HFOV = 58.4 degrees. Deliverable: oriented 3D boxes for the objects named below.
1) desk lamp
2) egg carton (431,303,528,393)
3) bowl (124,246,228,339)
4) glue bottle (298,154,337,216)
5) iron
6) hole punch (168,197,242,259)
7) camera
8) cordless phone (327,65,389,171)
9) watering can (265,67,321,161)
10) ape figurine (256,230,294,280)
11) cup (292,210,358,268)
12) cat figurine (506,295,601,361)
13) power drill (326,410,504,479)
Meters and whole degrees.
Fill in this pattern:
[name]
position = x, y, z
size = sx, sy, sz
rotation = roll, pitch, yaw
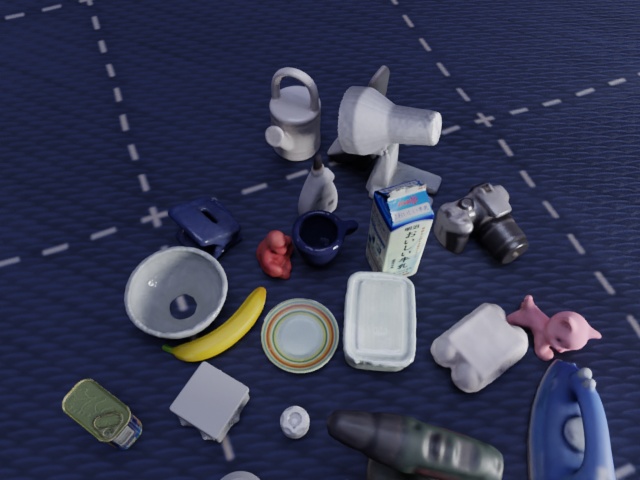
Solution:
[desk lamp]
position = 0.134, -0.171, 1.053
size = 0.203, 0.213, 0.118
rotation = 20, 60, 11
[egg carton]
position = 0.260, 0.175, 0.931
size = 0.150, 0.069, 0.107
rotation = -33, 65, -19
[bowl]
position = -0.235, 0.098, 0.963
size = 0.167, 0.075, 0.167
rotation = 1, 59, -1
[glue bottle]
position = -0.003, -0.096, 1.028
size = 0.078, 0.173, 0.037
rotation = -35, 65, -20
[iron]
position = 0.377, 0.275, 0.831
size = 0.118, 0.141, 0.258
rotation = 6, 59, 3
[hole punch]
position = -0.206, -0.029, 1.031
size = 0.108, 0.091, 0.101
rotation = 40, 66, 21
[camera]
position = 0.301, -0.024, 1.034
size = 0.143, 0.101, 0.136
rotation = -24, 62, -15
[cordless phone]
position = 0.082, -0.239, 1.109
size = 0.094, 0.185, 0.148
rotation = 25, 62, 14
[watering can]
position = -0.048, -0.245, 1.105
size = 0.101, 0.194, 0.173
rotation = 3, 59, 1
[ape figurine]
position = -0.077, 0.017, 1.005
size = 0.076, 0.092, 0.078
rotation = 34, 64, 18
[cup]
position = 0.009, 0.004, 1.014
size = 0.118, 0.095, 0.091
rotation = -15, 60, -10
[cat figurine]
position = 0.377, 0.138, 0.928
size = 0.067, 0.118, 0.127
rotation = -39, 67, -22
[power drill]
position = 0.118, 0.294, 0.774
size = 0.229, 0.208, 0.075
rotation = 10, 59, 5
